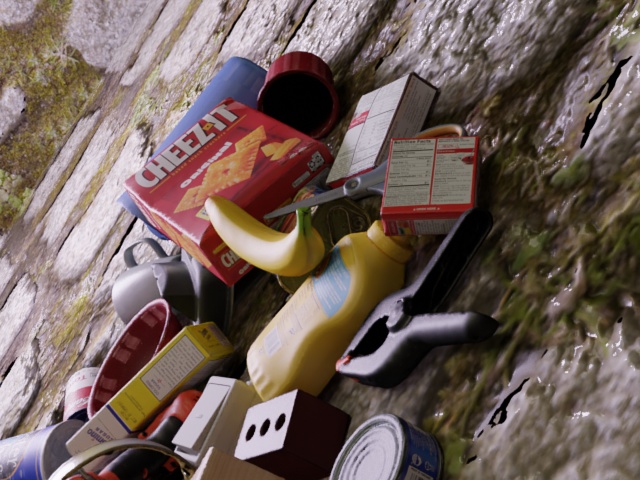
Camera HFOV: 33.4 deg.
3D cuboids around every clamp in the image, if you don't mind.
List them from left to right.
[{"bbox_3d":[0.073,0.064,0.785,0.172,0.039,0.120,-51,17,30],"label":"clamp"}]

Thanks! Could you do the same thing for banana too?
[{"bbox_3d":[-0.045,-0.003,0.942,0.198,0.037,0.069,8,112,59],"label":"banana"}]

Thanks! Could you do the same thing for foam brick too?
[{"bbox_3d":[-0.024,0.159,0.844,0.078,0.051,0.053,-30,35,49],"label":"foam brick"}]

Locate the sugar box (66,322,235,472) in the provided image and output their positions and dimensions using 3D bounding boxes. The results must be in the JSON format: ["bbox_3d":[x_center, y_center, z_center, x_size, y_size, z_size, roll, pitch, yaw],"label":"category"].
[{"bbox_3d":[-0.170,0.157,1.078,0.176,0.048,0.093,-42,-9,7],"label":"sugar box"}]

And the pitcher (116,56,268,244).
[{"bbox_3d":[-0.128,-0.101,1.318,0.243,0.149,0.145,-55,-19,-2],"label":"pitcher"}]

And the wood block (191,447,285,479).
[{"bbox_3d":[-0.079,0.258,0.713,0.090,0.091,0.206,121,173,-49],"label":"wood block"}]

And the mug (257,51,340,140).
[{"bbox_3d":[-0.027,-0.157,1.235,0.081,0.093,0.117,-89,11,-60],"label":"mug"}]

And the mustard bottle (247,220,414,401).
[{"bbox_3d":[0.016,0.052,0.891,0.192,0.058,0.096,-51,23,16],"label":"mustard bottle"}]

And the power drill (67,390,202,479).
[{"bbox_3d":[-0.192,0.233,0.995,0.185,0.057,0.187,-51,-7,28],"label":"power drill"}]

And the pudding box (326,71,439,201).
[{"bbox_3d":[0.059,-0.098,1.029,0.090,0.039,0.113,-15,49,58],"label":"pudding box"}]

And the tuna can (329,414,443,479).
[{"bbox_3d":[0.042,0.162,0.724,0.086,0.033,0.086,-46,25,28],"label":"tuna can"}]

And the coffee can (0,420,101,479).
[{"bbox_3d":[-0.322,0.268,1.208,0.141,0.102,0.102,-19,40,29],"label":"coffee can"}]

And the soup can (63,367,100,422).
[{"bbox_3d":[-0.275,0.206,1.291,0.068,0.068,0.102,-53,22,12],"label":"soup can"}]

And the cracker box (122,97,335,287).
[{"bbox_3d":[-0.095,-0.059,1.127,0.164,0.072,0.214,-40,35,-12],"label":"cracker box"}]

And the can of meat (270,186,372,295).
[{"bbox_3d":[-0.007,0.001,1.012,0.102,0.057,0.084,-58,20,1],"label":"can of meat"}]

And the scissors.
[{"bbox_3d":[0.042,-0.036,0.924,0.202,0.016,0.096,-28,42,14],"label":"scissors"}]

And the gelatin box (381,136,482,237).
[{"bbox_3d":[0.090,-0.044,0.853,0.073,0.030,0.089,-2,47,14],"label":"gelatin box"}]

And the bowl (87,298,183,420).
[{"bbox_3d":[-0.197,0.148,1.214,0.162,0.055,0.162,-43,26,27],"label":"bowl"}]
